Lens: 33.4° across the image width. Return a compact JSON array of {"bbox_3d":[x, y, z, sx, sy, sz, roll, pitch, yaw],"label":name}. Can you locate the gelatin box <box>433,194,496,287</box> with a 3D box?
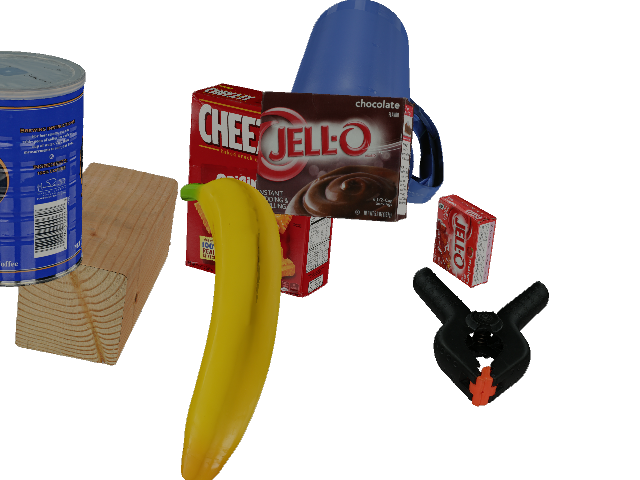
[{"bbox_3d":[0.168,0.000,1.258,0.030,0.089,0.073,-15,33,-30],"label":"gelatin box"}]

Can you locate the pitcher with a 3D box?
[{"bbox_3d":[0.041,-0.139,1.079,0.145,0.149,0.242,-10,37,16],"label":"pitcher"}]

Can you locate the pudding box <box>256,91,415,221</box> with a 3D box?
[{"bbox_3d":[0.010,-0.062,0.787,0.114,0.090,0.039,5,3,16],"label":"pudding box"}]

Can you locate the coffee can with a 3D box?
[{"bbox_3d":[-0.218,-0.052,0.748,0.103,0.140,0.103,5,23,-2],"label":"coffee can"}]

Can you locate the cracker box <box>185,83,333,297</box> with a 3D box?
[{"bbox_3d":[-0.069,-0.057,1.219,0.164,0.214,0.072,15,24,25],"label":"cracker box"}]

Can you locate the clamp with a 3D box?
[{"bbox_3d":[0.146,0.076,0.901,0.120,0.039,0.171,-3,33,0],"label":"clamp"}]

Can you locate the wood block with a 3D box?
[{"bbox_3d":[-0.197,0.014,0.966,0.090,0.091,0.206,12,25,-1],"label":"wood block"}]

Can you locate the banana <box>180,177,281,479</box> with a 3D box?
[{"bbox_3d":[-0.049,0.035,0.591,0.037,0.198,0.070,20,-42,-29],"label":"banana"}]
